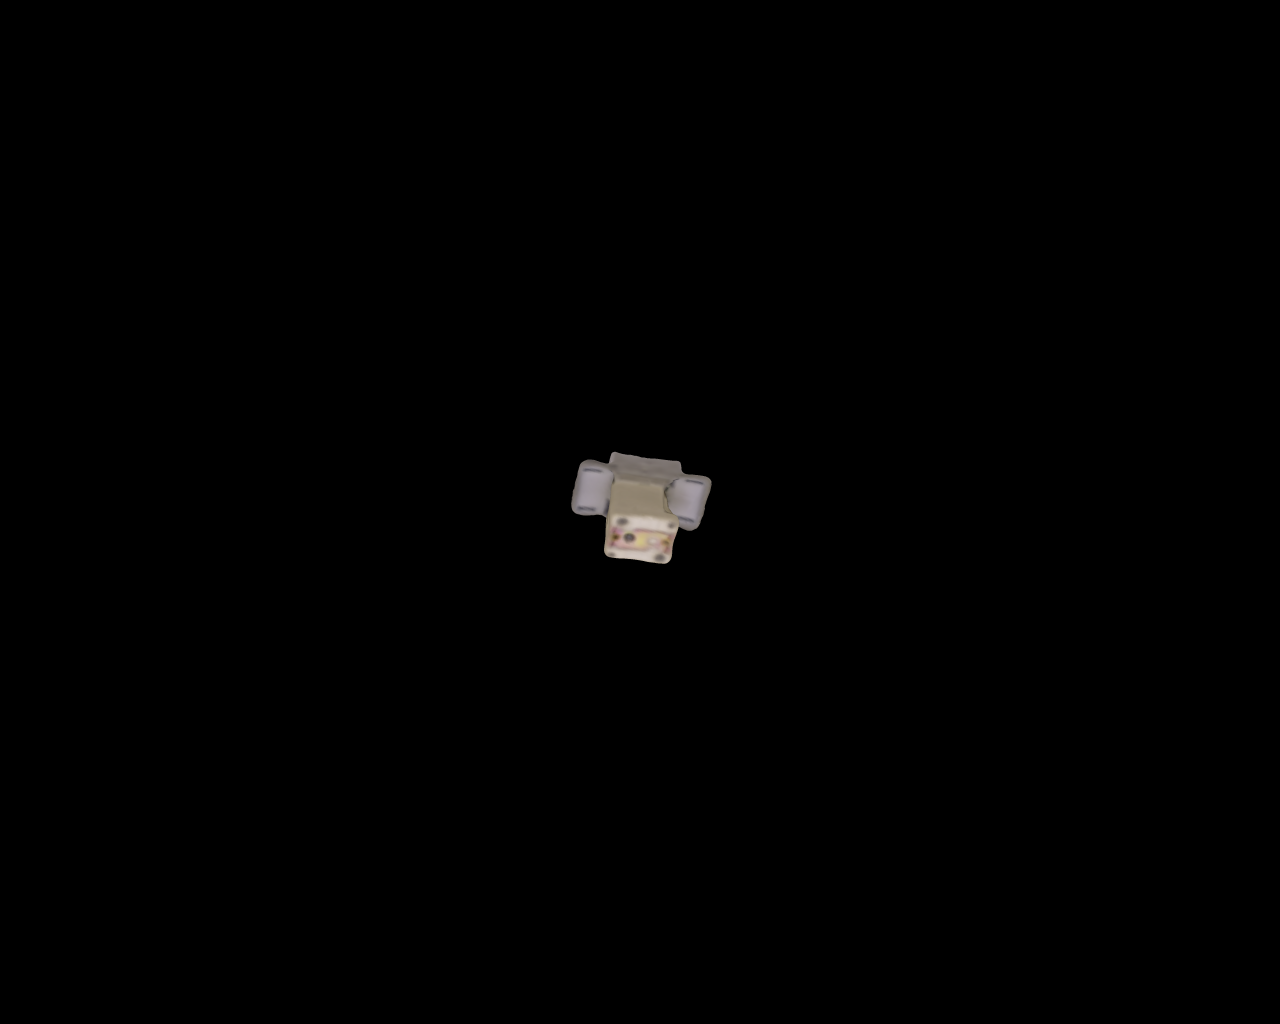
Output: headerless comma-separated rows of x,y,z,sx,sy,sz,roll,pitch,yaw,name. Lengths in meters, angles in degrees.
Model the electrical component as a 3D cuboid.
0.001,-0.003,0.650,0.081,0.042,0.064,7,40,-6,electrical component
